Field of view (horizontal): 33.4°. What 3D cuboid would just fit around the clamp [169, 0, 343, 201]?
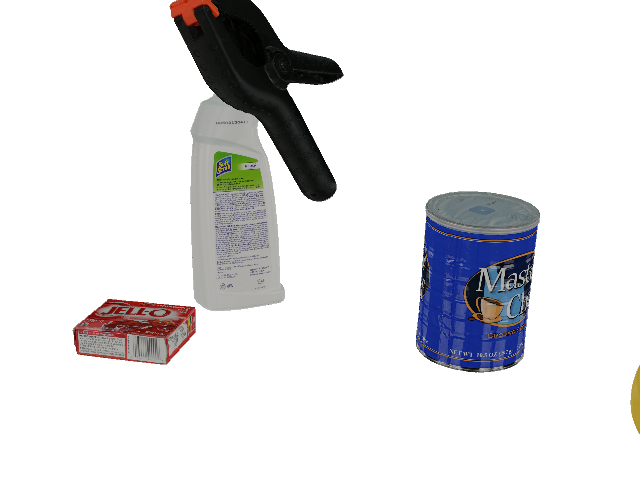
[{"bbox_3d":[-0.036,-0.102,0.723,0.039,0.120,0.171,-24,-32,30],"label":"clamp"}]

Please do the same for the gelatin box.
[{"bbox_3d":[-0.166,0.080,0.959,0.089,0.030,0.073,5,18,13],"label":"gelatin box"}]

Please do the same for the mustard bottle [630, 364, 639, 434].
[{"bbox_3d":[0.222,0.099,0.574,0.096,0.058,0.191,-5,36,-2],"label":"mustard bottle"}]

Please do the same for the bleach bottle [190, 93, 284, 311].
[{"bbox_3d":[-0.090,-0.054,1.154,0.102,0.251,0.068,-7,17,-27],"label":"bleach bottle"}]

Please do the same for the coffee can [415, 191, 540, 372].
[{"bbox_3d":[0.144,0.036,0.987,0.103,0.140,0.103,2,20,-1],"label":"coffee can"}]
